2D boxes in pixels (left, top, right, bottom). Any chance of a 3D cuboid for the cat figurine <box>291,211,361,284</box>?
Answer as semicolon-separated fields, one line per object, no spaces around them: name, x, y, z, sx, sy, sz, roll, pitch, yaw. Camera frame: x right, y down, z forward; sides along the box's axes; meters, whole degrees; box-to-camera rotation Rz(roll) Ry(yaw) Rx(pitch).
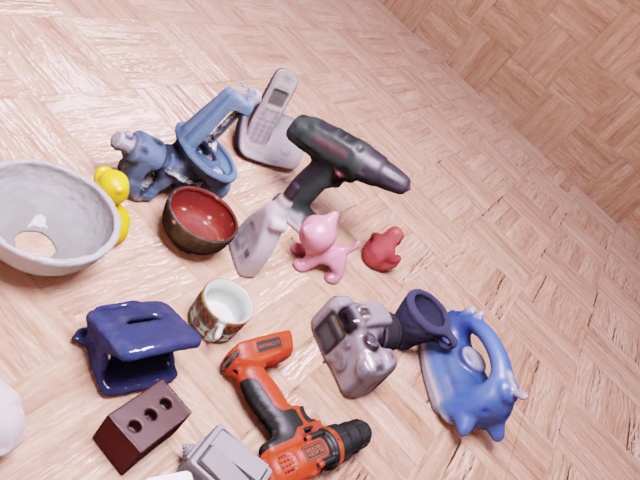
cat figurine;0.009;0.003;0.967;0.128;0.117;0.067;20;38;-28

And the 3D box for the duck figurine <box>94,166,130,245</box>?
duck figurine;-0.284;-0.052;0.769;0.078;0.086;0.104;2;49;-44

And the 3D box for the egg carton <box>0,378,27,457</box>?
egg carton;-0.338;0.147;0.499;0.150;0.069;0.107;41;33;0

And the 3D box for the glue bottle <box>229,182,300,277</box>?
glue bottle;-0.078;-0.023;0.861;0.037;0.173;0.078;10;43;-37

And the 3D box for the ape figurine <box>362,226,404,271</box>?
ape figurine;0.128;0.011;1.101;0.076;0.092;0.077;-2;52;-46

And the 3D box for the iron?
iron;0.254;0.197;0.966;0.119;0.141;0.258;19;39;-30

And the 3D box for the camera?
camera;0.080;0.152;0.881;0.137;0.100;0.143;5;47;-42

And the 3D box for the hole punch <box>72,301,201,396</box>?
hole punch;-0.207;0.109;0.653;0.109;0.091;0.101;-4;53;-47

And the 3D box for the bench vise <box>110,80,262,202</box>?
bench vise;-0.186;-0.140;0.846;0.121;0.219;0.208;50;34;15

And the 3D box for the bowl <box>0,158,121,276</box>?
bowl;-0.333;-0.015;0.688;0.168;0.074;0.167;26;36;-21

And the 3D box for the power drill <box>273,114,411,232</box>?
power drill;0.018;-0.103;1.018;0.229;0.208;0.076;40;33;-1

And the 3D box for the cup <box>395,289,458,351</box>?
cup;0.168;0.154;0.972;0.117;0.094;0.092;47;34;10

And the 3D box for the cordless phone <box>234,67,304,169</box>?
cordless phone;-0.071;-0.232;1.100;0.148;0.184;0.094;10;44;-38
